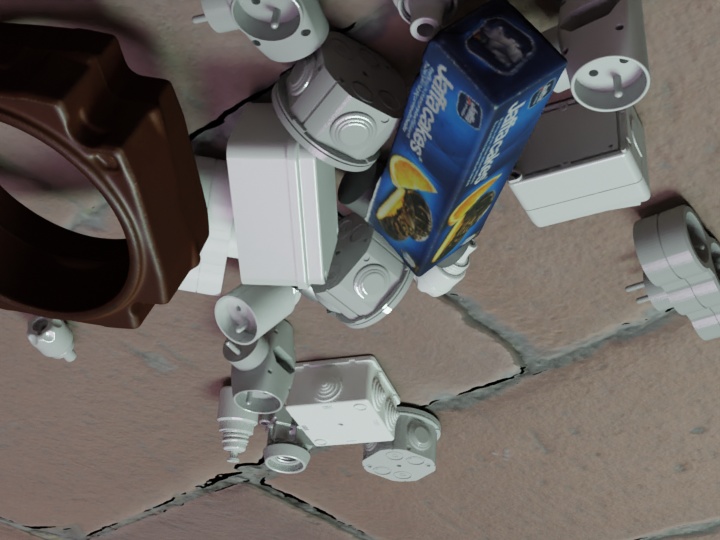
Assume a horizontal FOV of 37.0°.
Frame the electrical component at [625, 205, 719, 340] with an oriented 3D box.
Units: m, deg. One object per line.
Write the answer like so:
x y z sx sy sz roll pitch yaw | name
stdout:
0.242 0.009 0.824 0.074 0.052 0.138 -21 137 32 | electrical component

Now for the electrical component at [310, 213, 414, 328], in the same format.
0.000 0.000 0.824 0.080 0.080 0.051 -26 128 37 | electrical component

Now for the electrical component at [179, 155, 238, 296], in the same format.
-0.100 -0.028 0.821 0.074 0.052 0.138 10 145 -7 | electrical component

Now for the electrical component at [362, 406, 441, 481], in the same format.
0.041 0.175 1.087 0.080 0.051 0.080 4 145 3 | electrical component

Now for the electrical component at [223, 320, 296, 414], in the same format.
-0.094 0.074 0.942 0.043 0.077 0.079 -13 141 25 | electrical component

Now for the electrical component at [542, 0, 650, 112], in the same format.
0.127 -0.128 0.626 0.079 0.077 0.043 -21 137 32 | electrical component

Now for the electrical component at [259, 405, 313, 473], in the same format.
-0.073 0.173 1.097 0.066 0.055 0.048 15 144 -12 | electrical component

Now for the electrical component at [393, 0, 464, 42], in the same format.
0.039 -0.157 0.611 0.048 0.062 0.048 4 145 3 | electrical component

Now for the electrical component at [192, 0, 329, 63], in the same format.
-0.068 -0.162 0.635 0.079 0.044 0.077 -7 143 19 | electrical component

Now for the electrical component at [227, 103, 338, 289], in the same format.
-0.050 -0.051 0.734 0.057 0.078 0.113 2 123 7 | electrical component

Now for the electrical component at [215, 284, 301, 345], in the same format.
-0.076 0.023 0.873 0.043 0.081 0.043 16 123 27 | electrical component

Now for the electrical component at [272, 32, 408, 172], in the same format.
-0.011 -0.105 0.676 0.080 0.080 0.051 26 127 -26 | electrical component

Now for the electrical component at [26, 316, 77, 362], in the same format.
-0.281 0.065 0.994 0.035 0.035 0.061 -4 146 14 | electrical component

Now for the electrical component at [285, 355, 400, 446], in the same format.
-0.017 0.128 1.031 0.100 0.048 0.099 -7 143 18 | electrical component

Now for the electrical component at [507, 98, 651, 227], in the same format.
0.140 -0.071 0.718 0.096 0.061 0.061 -14 140 26 | electrical component

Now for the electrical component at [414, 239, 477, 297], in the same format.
0.070 -0.006 0.843 0.035 0.035 0.061 23 139 -23 | electrical component

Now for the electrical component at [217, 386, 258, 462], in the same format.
-0.121 0.149 1.056 0.040 0.078 0.040 4 160 1 | electrical component
